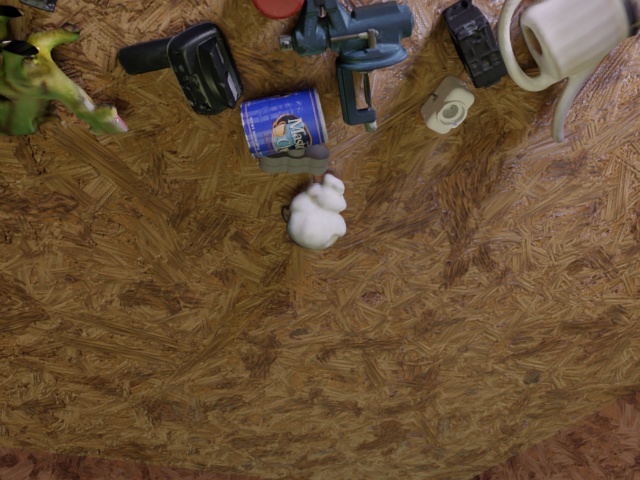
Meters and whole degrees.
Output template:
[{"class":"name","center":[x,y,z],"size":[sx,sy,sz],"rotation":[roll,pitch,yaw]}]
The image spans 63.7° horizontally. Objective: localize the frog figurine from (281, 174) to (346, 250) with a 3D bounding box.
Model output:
[{"class":"frog figurine","center":[0.003,-0.055,1.089],"size":[0.136,0.125,0.157],"rotation":[38,132,-16]}]

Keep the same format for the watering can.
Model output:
[{"class":"watering can","center":[0.444,-0.332,0.900],"size":[0.222,0.106,0.342],"rotation":[-32,131,19]}]

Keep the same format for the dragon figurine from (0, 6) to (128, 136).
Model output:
[{"class":"dragon figurine","center":[-0.516,-0.247,0.816],"size":[0.409,0.125,0.237],"rotation":[10,140,-18]}]
